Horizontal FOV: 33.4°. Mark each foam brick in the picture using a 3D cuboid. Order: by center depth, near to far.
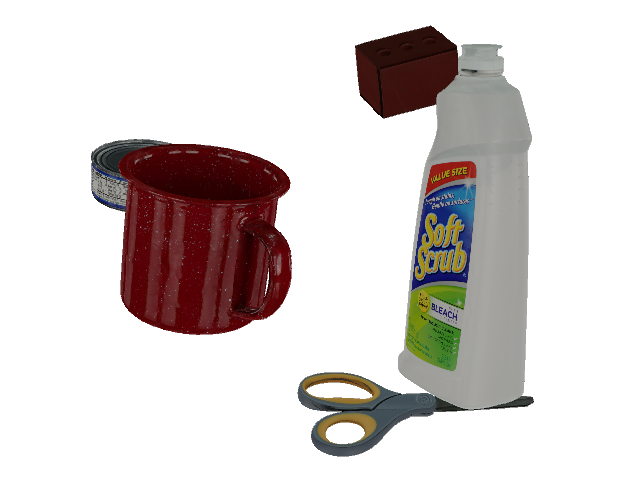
[{"bbox_3d":[0.077,-0.149,0.943,0.078,0.051,0.053,-17,36,-14],"label":"foam brick"}]

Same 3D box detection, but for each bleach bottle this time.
[{"bbox_3d":[0.105,-0.013,0.763,0.068,0.251,0.103,-8,17,-28],"label":"bleach bottle"}]

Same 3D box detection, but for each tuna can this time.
[{"bbox_3d":[-0.147,-0.053,0.884,0.086,0.034,0.086,5,25,-3],"label":"tuna can"}]

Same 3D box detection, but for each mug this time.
[{"bbox_3d":[-0.059,0.004,0.584,0.117,0.081,0.093,26,28,36],"label":"mug"}]

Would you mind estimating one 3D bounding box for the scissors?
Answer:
[{"bbox_3d":[0.077,0.151,0.896,0.202,0.016,0.096,8,39,6],"label":"scissors"}]
